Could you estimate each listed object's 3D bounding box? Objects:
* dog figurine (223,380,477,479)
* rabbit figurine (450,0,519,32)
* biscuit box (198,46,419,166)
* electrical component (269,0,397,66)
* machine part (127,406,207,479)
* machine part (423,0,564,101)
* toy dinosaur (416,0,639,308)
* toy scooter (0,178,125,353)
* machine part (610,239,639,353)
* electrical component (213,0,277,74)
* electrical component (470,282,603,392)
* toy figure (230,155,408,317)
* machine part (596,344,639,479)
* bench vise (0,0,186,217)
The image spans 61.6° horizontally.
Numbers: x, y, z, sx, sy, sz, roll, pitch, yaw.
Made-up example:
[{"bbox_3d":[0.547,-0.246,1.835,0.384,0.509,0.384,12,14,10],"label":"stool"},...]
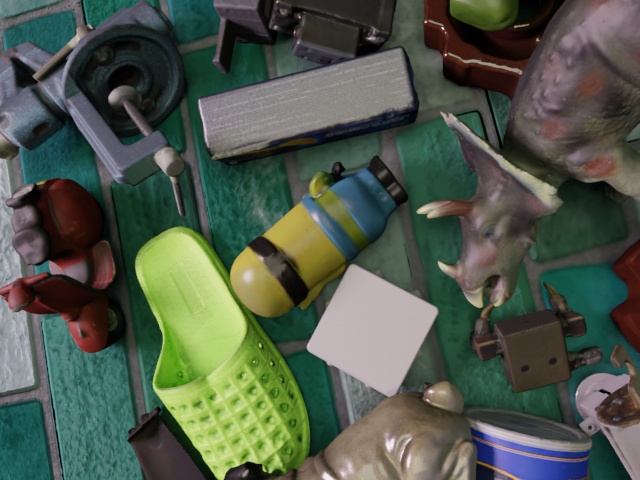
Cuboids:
[{"bbox_3d":[0.012,0.183,0.426,0.191,0.121,0.172,11,84,-8],"label":"dog figurine"},{"bbox_3d":[0.205,-0.240,0.426,0.170,0.121,0.159,18,68,14],"label":"rabbit figurine"},{"bbox_3d":[-0.009,-0.124,0.517,0.203,0.059,0.062,-12,89,7],"label":"biscuit box"},{"bbox_3d":[0.015,-0.234,0.515,0.115,0.058,0.134,10,84,-10],"label":"electrical component"},{"bbox_3d":[-0.137,0.228,0.511,0.084,0.039,0.139,-33,82,9],"label":"machine part"},{"bbox_3d":[0.184,-0.220,0.506,0.179,0.056,0.179,-1,82,9],"label":"machine part"},{"bbox_3d":[0.218,-0.119,0.382,0.192,0.131,0.404,20,131,-7],"label":"toy dinosaur"},{"bbox_3d":[-0.248,0.018,0.501,0.075,0.135,0.184,-22,80,7],"label":"toy scooter"},{"bbox_3d":[0.367,0.051,0.434,0.201,0.087,0.201,-40,78,2],"label":"machine part"},{"bbox_3d":[-0.072,-0.227,0.534,0.048,0.074,0.119,8,81,10],"label":"electrical component"},{"bbox_3d":[0.188,0.087,0.478,0.102,0.045,0.078,-22,109,8],"label":"electrical component"},{"bbox_3d":[-0.003,-0.005,0.491,0.180,0.089,0.082,-38,72,5],"label":"toy figure"},{"bbox_3d":[0.276,0.185,0.380,0.079,0.079,0.243,-30,82,4],"label":"machine part"},{"bbox_3d":[-0.212,-0.124,0.510,0.224,0.128,0.241,-34,61,-16],"label":"bench vise"}]
